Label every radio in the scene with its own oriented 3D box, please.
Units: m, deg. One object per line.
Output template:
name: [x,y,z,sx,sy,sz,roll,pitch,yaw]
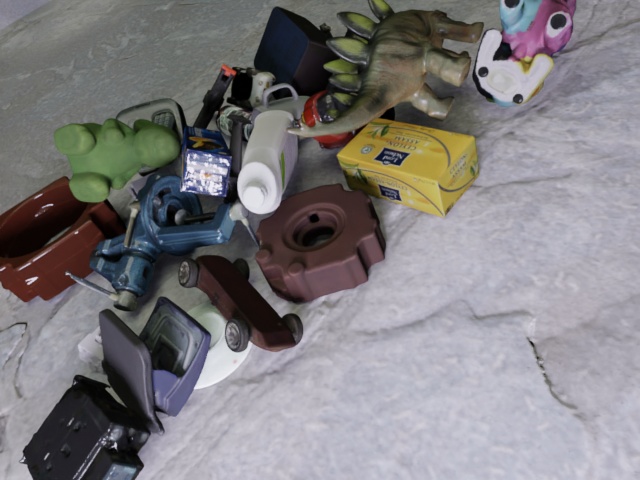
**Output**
radio: [-0.051,-0.342,1.016,0.073,0.131,0.230,12,30,-29]

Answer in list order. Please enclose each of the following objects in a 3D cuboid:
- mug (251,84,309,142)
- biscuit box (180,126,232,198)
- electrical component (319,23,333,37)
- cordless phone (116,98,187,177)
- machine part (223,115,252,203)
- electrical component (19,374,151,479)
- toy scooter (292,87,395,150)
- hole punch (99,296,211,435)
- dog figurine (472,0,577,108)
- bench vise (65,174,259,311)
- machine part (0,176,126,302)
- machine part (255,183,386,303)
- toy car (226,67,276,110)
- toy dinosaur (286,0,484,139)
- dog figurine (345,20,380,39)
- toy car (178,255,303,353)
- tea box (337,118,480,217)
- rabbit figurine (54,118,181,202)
mug: [-0.055,-0.214,0.916,0.107,0.109,0.081,-27,35,-22]
biscuit box: [-0.170,-0.120,0.786,0.063,0.059,0.203,6,18,-17]
electrical component: [-0.016,-0.425,1.150,0.102,0.045,0.078,-36,45,-13]
cordless phone: [-0.331,-0.175,1.018,0.147,0.088,0.184,-10,48,15]
machine part: [-0.133,-0.125,0.836,0.039,0.138,0.084,7,0,-12]
electrical component: [-0.246,0.224,0.566,0.134,0.058,0.115,23,79,41]
toy scooter: [0.020,-0.182,0.837,0.135,0.075,0.184,-11,0,40]
hole punch: [-0.192,0.136,0.624,0.142,0.115,0.092,26,30,36]
dog figurine: [0.329,-0.309,0.832,0.109,0.191,0.219,29,32,17]
bench vise: [-0.211,-0.007,0.764,0.241,0.128,0.224,-7,46,26]
machine part: [-0.436,-0.007,0.891,0.201,0.087,0.202,-37,42,-14]
machine part: [-0.001,-0.002,0.706,0.179,0.056,0.179,-13,42,12]
toy car: [-0.132,-0.284,1.013,0.056,0.073,0.202,6,14,-24]
toy dinosaur: [0.107,-0.247,0.759,0.199,0.105,0.471,22,44,8]
dog figurine: [0.071,-0.317,0.980,0.172,0.121,0.191,-44,24,-8]
toy car: [-0.100,0.078,0.653,0.202,0.089,0.053,40,116,43]
tea box: [0.121,-0.105,0.744,0.170,0.068,0.098,21,58,38]
rabbit figurine: [-0.296,-0.135,0.853,0.170,0.121,0.159,-6,16,7]
